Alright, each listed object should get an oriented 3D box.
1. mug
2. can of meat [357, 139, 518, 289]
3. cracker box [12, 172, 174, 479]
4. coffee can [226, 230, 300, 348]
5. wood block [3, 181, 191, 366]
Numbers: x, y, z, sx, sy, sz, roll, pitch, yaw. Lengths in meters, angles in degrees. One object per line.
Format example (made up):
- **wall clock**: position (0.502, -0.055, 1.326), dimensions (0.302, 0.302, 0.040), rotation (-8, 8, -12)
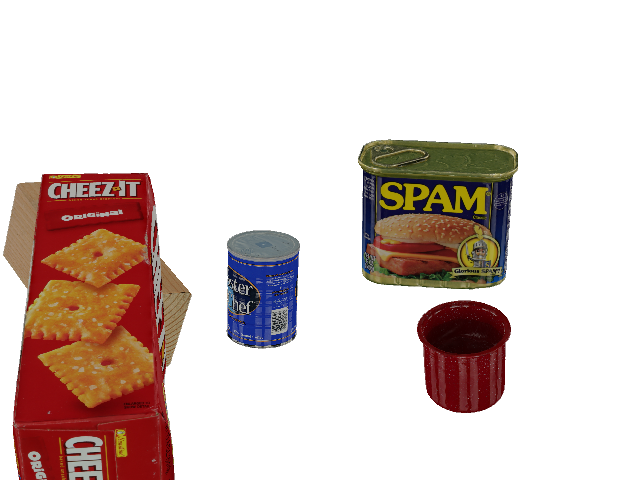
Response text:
- **mug**: position (0.151, 0.114, 1.094), dimensions (0.093, 0.081, 0.117), rotation (10, 36, 23)
- **can of meat**: position (0.076, -0.017, 0.704), dimensions (0.102, 0.084, 0.057), rotation (3, 25, 8)
- **cracker box**: position (-0.117, 0.084, 0.580), dimensions (0.072, 0.164, 0.214), rotation (-2, 34, -8)
- **coffee can**: position (-0.082, 0.068, 1.523), dimensions (0.103, 0.140, 0.103), rotation (2, 22, -1)
- **wood block**: position (-0.223, 0.032, 1.046), dimensions (0.090, 0.091, 0.206), rotation (-5, 36, -40)
